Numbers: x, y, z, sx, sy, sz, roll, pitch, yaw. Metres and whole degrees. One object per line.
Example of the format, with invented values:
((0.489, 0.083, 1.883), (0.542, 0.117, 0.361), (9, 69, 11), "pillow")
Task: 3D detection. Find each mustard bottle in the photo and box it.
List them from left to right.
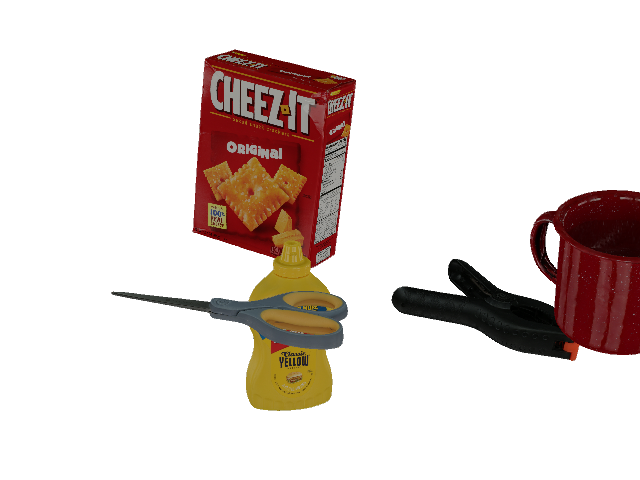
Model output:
((-0.033, 0.092, 1.182), (0.096, 0.192, 0.058), (-2, 20, -12), "mustard bottle")

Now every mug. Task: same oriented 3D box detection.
((0.193, 0.019, 0.727), (0.117, 0.081, 0.093), (24, 40, 37), "mug")

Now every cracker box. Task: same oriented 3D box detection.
((-0.057, -0.092, 1.211), (0.164, 0.214, 0.072), (18, 26, 24), "cracker box")

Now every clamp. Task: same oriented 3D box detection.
((0.164, 0.062, 0.994), (0.172, 0.039, 0.120), (21, 32, 21), "clamp")

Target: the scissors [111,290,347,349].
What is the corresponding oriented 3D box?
((-0.065, 0.052, 0.889), (0.202, 0.016, 0.096), (13, 23, 26), "scissors")
